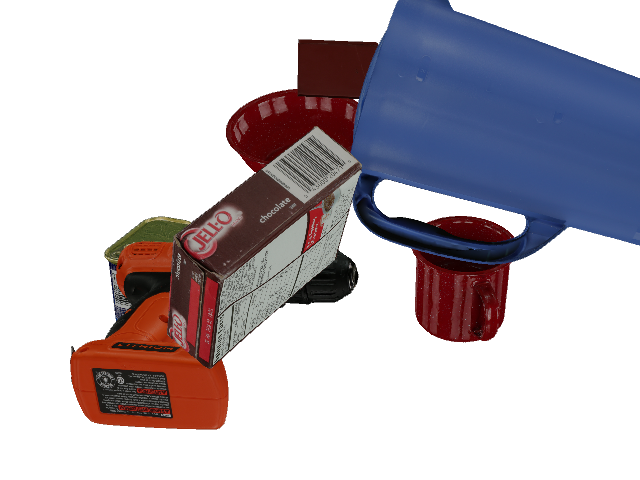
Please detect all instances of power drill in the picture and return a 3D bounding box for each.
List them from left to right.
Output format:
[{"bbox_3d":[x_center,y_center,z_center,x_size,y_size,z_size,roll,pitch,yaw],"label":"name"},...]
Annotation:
[{"bbox_3d":[-0.076,0.056,0.742,0.184,0.057,0.187,-1,25,13],"label":"power drill"}]

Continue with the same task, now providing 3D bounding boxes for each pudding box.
[{"bbox_3d":[-0.031,0.004,0.572,0.113,0.039,0.090,-39,-21,-32],"label":"pudding box"}]

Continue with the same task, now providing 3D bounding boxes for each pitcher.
[{"bbox_3d":[0.144,-0.068,0.755,0.243,0.145,0.149,18,-43,3],"label":"pitcher"}]

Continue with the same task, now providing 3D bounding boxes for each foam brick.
[{"bbox_3d":[0.016,-0.162,1.011,0.078,0.051,0.053,3,14,0],"label":"foam brick"}]

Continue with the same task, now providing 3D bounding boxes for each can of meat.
[{"bbox_3d":[-0.163,0.036,1.044,0.057,0.084,0.102,9,27,19],"label":"can of meat"}]

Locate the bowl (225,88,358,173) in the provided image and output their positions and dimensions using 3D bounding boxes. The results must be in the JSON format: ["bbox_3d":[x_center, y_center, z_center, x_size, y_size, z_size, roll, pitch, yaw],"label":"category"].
[{"bbox_3d":[-0.024,-0.108,1.202,0.162,0.055,0.162,-3,38,2],"label":"bowl"}]

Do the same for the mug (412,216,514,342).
[{"bbox_3d":[0.130,0.043,0.944,0.093,0.081,0.117,-11,35,-15],"label":"mug"}]
